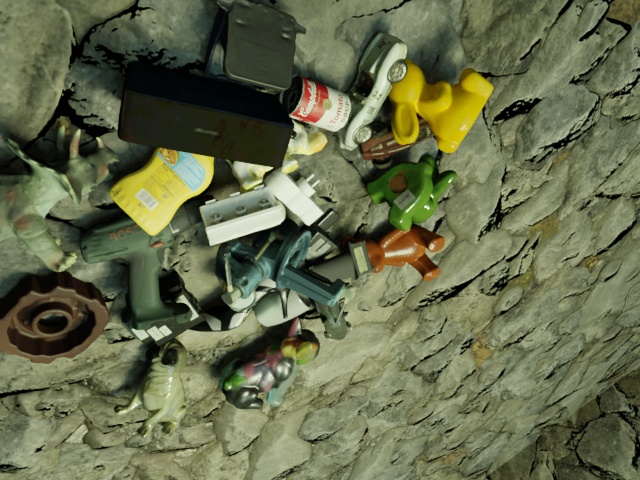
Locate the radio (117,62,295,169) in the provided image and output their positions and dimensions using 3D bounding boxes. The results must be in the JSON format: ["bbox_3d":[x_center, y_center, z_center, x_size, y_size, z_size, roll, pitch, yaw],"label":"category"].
[{"bbox_3d":[-0.162,-0.178,0.763,0.229,0.131,0.073,8,122,-23],"label":"radio"}]

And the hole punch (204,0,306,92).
[{"bbox_3d":[-0.101,-0.278,0.782,0.142,0.092,0.115,6,94,-31],"label":"hole punch"}]

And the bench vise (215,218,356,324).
[{"bbox_3d":[-0.057,0.057,0.950,0.224,0.241,0.128,-46,158,-54],"label":"bench vise"}]

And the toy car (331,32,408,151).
[{"bbox_3d":[0.078,-0.246,0.906,0.056,0.074,0.201,11,119,-38],"label":"toy car"}]

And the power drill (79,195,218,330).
[{"bbox_3d":[-0.269,0.040,0.905,0.232,0.086,0.207,-11,113,-15],"label":"power drill"}]

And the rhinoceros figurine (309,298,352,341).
[{"bbox_3d":[0.020,0.134,1.161,0.073,0.112,0.190,-25,126,-12],"label":"rhinoceros figurine"}]

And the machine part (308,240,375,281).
[{"bbox_3d":[0.039,0.053,1.075,0.139,0.039,0.084,-21,100,-16],"label":"machine part"}]

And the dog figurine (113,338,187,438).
[{"bbox_3d":[-0.311,0.297,1.126,0.190,0.121,0.172,-59,167,1],"label":"dog figurine"}]

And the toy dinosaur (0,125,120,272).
[{"bbox_3d":[-0.479,-0.034,0.739,0.405,0.131,0.191,-17,120,-11],"label":"toy dinosaur"}]

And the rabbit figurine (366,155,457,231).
[{"bbox_3d":[0.192,-0.098,1.090,0.159,0.121,0.170,-51,152,6],"label":"rabbit figurine"}]

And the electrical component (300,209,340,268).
[{"bbox_3d":[-0.002,-0.003,1.079,0.119,0.048,0.074,-40,136,7],"label":"electrical component"}]

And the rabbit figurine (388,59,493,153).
[{"bbox_3d":[0.184,-0.238,0.934,0.173,0.122,0.162,33,100,-3],"label":"rabbit figurine"}]

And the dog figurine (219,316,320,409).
[{"bbox_3d":[-0.102,0.267,1.184,0.191,0.109,0.219,7,130,-38],"label":"dog figurine"}]

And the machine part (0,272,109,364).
[{"bbox_3d":[-0.461,0.133,0.923,0.179,0.056,0.179,-17,133,-19],"label":"machine part"}]

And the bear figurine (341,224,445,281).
[{"bbox_3d":[0.147,0.033,1.141,0.196,0.132,0.120,-17,129,-26],"label":"bear figurine"}]

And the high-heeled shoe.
[{"bbox_3d":[-0.166,0.100,1.070,0.249,0.086,0.145,-9,89,5],"label":"high-heeled shoe"}]

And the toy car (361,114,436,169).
[{"bbox_3d":[0.172,-0.202,1.014,0.202,0.053,0.089,-26,137,-11],"label":"toy car"}]

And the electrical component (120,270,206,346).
[{"bbox_3d":[-0.302,0.134,1.014,0.134,0.058,0.114,-27,133,-8],"label":"electrical component"}]

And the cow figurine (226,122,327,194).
[{"bbox_3d":[-0.076,-0.153,0.895,0.167,0.098,0.068,-30,179,-8],"label":"cow figurine"}]

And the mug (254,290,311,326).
[{"bbox_3d":[-0.081,0.137,1.136,0.107,0.081,0.109,-29,150,7],"label":"mug"}]
